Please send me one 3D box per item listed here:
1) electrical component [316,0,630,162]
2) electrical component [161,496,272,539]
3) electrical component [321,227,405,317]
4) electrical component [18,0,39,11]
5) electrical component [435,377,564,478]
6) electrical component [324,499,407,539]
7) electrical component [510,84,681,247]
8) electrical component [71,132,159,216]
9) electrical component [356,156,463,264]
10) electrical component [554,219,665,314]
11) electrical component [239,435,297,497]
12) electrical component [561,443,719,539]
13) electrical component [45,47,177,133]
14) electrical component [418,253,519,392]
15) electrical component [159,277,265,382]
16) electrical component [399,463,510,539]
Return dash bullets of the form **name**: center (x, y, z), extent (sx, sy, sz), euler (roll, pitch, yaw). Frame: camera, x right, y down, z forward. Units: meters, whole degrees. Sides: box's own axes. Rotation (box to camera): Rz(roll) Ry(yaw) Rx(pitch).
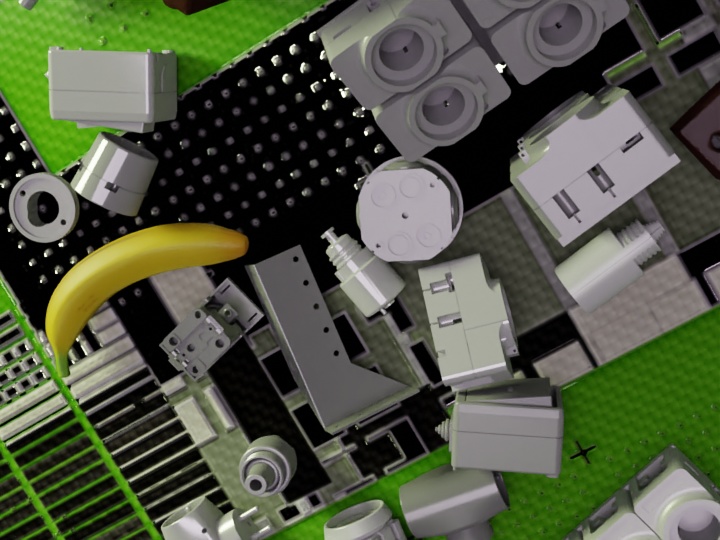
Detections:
- **electrical component**: center (0.079, -0.170, 0.747), extent (0.186, 0.060, 0.105), euler (-34, 126, 13)
- **electrical component**: center (-0.109, 0.220, 0.880), extent (0.079, 0.043, 0.077), euler (-32, 95, 13)
- **electrical component**: center (0.000, 0.000, 0.824), extent (0.040, 0.040, 0.078), euler (-40, 92, 13)
- **electrical component**: center (-0.238, -0.225, 0.821), extent (0.035, 0.035, 0.061), euler (43, 106, -1)
- **electrical component**: center (0.106, 0.115, 0.819), extent (0.096, 0.061, 0.061), euler (3, 101, 8)
- **electrical component**: center (0.006, 0.219, 0.854), extent (0.078, 0.058, 0.057), euler (-20, 93, 35)
- **electrical component**: center (0.151, -0.079, 0.730), extent (0.089, 0.150, 0.061), euler (-37, 94, 13)
- **electrical component**: center (-0.188, -0.075, 0.832), extent (0.055, 0.055, 0.047), euler (28, 99, 2)
- **electrical component**: center (0.036, -0.044, 0.805), extent (0.080, 0.051, 0.080), euler (2, 101, 8)
- **electrical component**: center (0.189, -0.008, 0.793), extent (0.081, 0.043, 0.043), euler (-38, 93, 13)
- **electrical component**: center (-0.075, 0.159, 0.854), extent (0.043, 0.062, 0.043), euler (2, 101, 8)
- **electrical component**: center (0.218, 0.221, 0.822), extent (0.089, 0.061, 0.150), euler (44, 103, -1)
- **electrical component**: center (-0.193, -0.137, 0.816), extent (0.096, 0.061, 0.061), euler (3, 101, 8)
- **electrical component**: center (0.083, 0.039, 0.799), extent (0.056, 0.050, 0.089), euler (-15, 73, 11)
- **electrical component**: center (-0.119, 0.050, 0.839), extent (0.042, 0.064, 0.081), euler (45, 103, -2)
- **electrical component**: center (0.081, 0.194, 0.847), extent (0.077, 0.043, 0.079), euler (-21, 97, 12)
